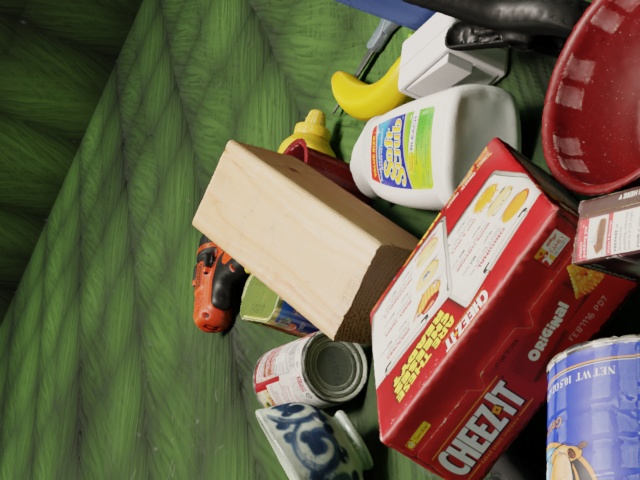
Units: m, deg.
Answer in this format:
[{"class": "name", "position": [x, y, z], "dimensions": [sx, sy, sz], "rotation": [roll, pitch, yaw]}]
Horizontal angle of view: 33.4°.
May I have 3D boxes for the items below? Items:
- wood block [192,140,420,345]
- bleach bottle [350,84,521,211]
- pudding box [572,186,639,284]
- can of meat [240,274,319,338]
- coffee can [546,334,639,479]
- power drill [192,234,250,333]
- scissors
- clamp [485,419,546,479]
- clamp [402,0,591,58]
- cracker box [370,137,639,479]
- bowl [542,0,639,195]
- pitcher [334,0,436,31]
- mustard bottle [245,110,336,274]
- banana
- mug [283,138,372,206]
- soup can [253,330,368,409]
[{"class": "wood block", "position": [-0.006, 0.001, 0.921], "dimensions": [0.206, 0.090, 0.090], "rotation": [37, 107, 41]}, {"class": "bleach bottle", "position": [0.082, -0.066, 0.915], "dimensions": [0.251, 0.068, 0.102], "rotation": [175, 98, -71]}, {"class": "pudding box", "position": [0.197, 0.003, 0.523], "dimensions": [0.090, 0.113, 0.039], "rotation": [-20, 56, 63]}, {"class": "can of meat", "position": [-0.020, 0.064, 1.018], "dimensions": [0.102, 0.083, 0.057], "rotation": [-3, 69, 66]}, {"class": "coffee can", "position": [0.160, 0.130, 0.514], "dimensions": [0.103, 0.102, 0.140], "rotation": [-38, 38, 53]}, {"class": "power drill", "position": [-0.097, -0.002, 1.292], "dimensions": [0.188, 0.057, 0.184], "rotation": [-49, 34, 48]}, {"class": "scissors", "position": [0.065, -0.232, 1.159], "dimensions": [0.202, 0.016, 0.096], "rotation": [-48, 29, 42]}, {"class": "clamp", "position": [0.120, 0.157, 0.672], "dimensions": [0.164, 0.036, 0.210], "rotation": [-68, 18, 7]}, {"class": "clamp", "position": [0.147, -0.157, 0.787], "dimensions": [0.120, 0.172, 0.039], "rotation": [10, -83, -69]}, {"class": "cracker box", "position": [0.105, 0.037, 0.675], "dimensions": [0.164, 0.072, 0.213], "rotation": [-56, 9, 13]}, {"class": "bowl", "position": [0.208, -0.095, 0.656], "dimensions": [0.162, 0.055, 0.162], "rotation": [-49, 30, 41]}, {"class": "pitcher", "position": [0.041, -0.259, 0.936], "dimensions": [0.145, 0.242, 0.149], "rotation": [-103, 32, -51]}, {"class": "mustard bottle", "position": [-0.025, -0.052, 1.158], "dimensions": [0.096, 0.058, 0.191], "rotation": [-12, 60, 59]}, {"class": "banana", "position": [0.057, -0.153, 1.080], "dimensions": [0.198, 0.037, 0.069], "rotation": [-7, 70, 67]}, {"class": "mug", "position": [0.000, -0.035, 1.057], "dimensions": [0.093, 0.081, 0.117], "rotation": [-50, 29, 41]}, {"class": "soup can", "position": [-0.010, 0.121, 0.964], "dimensions": [0.102, 0.068, 0.068], "rotation": [-29, 45, 58]}]
